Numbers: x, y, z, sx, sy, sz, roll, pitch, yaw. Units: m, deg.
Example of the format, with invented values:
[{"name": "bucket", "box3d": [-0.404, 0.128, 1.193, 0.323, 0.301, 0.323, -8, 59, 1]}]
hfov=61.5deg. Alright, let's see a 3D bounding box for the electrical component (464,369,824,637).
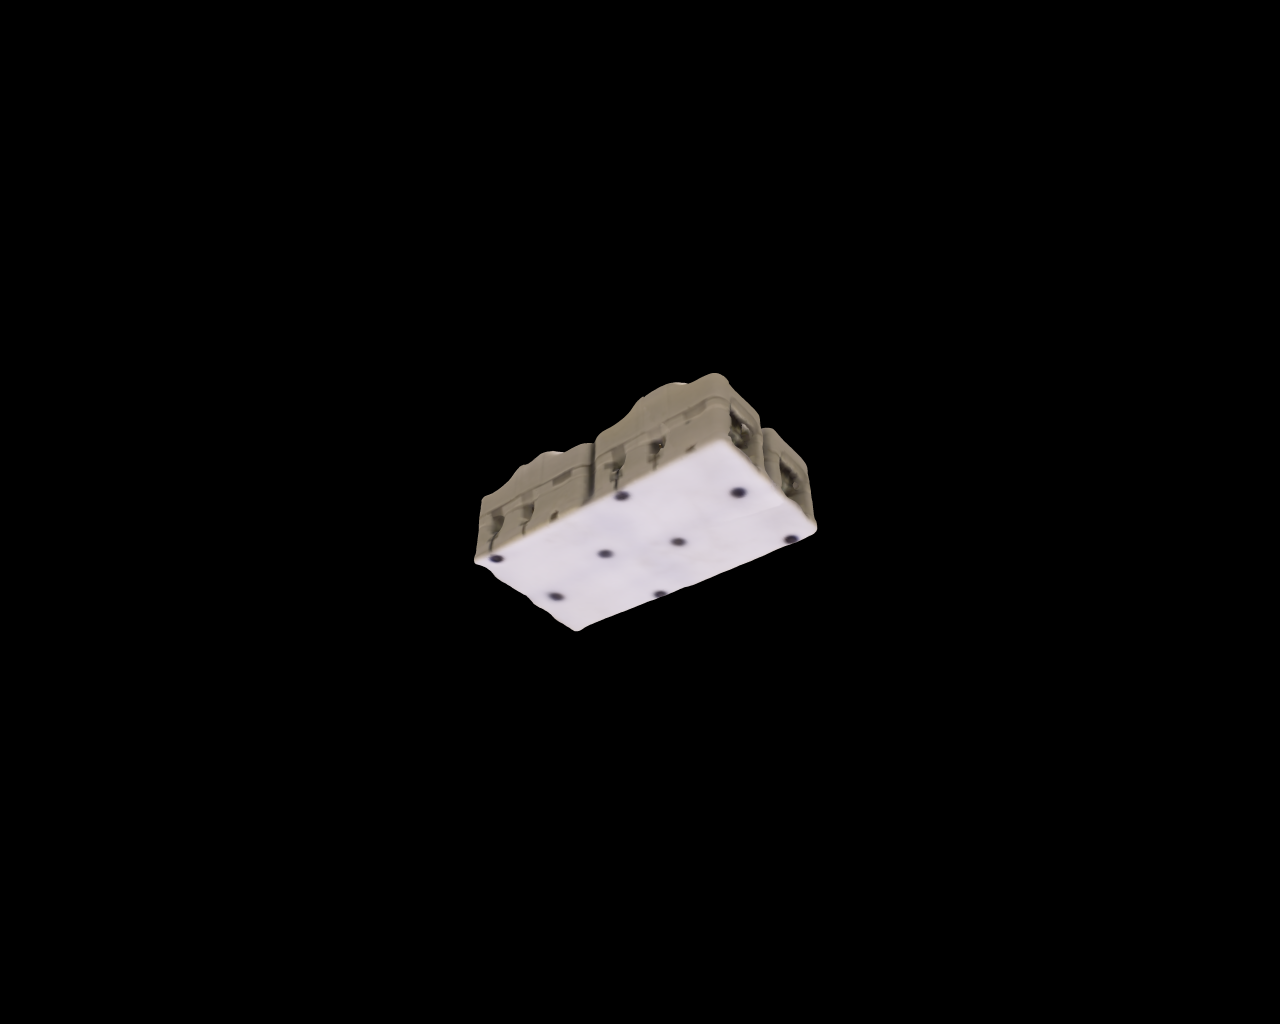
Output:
[{"name": "electrical component", "box3d": [0.001, -0.003, 0.650, 0.186, 0.060, 0.105, -25, -45, 28]}]
